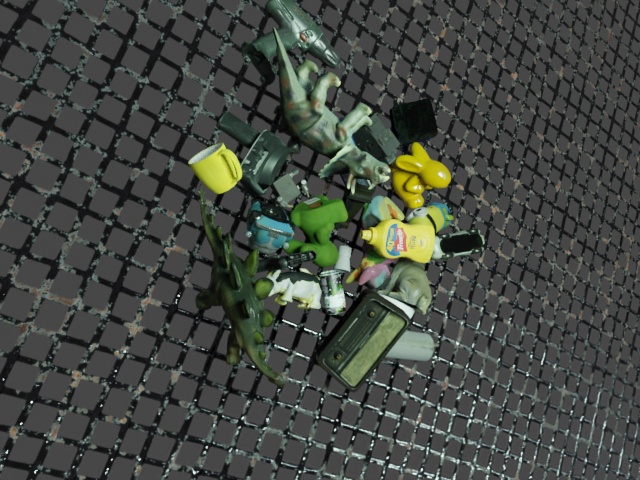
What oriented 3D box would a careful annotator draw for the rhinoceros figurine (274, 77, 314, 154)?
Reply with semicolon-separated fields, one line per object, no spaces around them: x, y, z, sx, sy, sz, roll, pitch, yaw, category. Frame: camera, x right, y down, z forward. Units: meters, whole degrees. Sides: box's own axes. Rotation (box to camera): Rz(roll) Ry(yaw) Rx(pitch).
-0.051;-0.305;1.318;0.112;0.073;0.190;24;76;-32;rhinoceros figurine

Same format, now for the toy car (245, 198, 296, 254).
-0.127;-0.023;1.227;0.109;0.162;0.102;18;107;-23;toy car

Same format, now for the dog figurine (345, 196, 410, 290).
0.135;0.018;1.379;0.191;0.108;0.219;48;70;-19;dog figurine

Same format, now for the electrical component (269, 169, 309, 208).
-0.075;-0.121;1.304;0.102;0.045;0.078;-31;103;-27;electrical component

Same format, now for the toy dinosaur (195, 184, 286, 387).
-0.183;0.098;1.148;0.105;0.198;0.472;-13;61;-39;toy dinosaur

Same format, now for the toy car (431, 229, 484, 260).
0.396;0.012;1.550;0.202;0.056;0.073;-8;85;-30;toy car

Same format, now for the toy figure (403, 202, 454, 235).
0.307;-0.054;1.471;0.180;0.082;0.089;-14;63;-46;toy figure

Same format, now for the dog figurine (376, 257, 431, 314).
0.254;0.083;1.406;0.121;0.172;0.190;32;79;-35;dog figurine

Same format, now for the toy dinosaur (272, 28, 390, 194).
-0.006;-0.274;1.236;0.404;0.131;0.192;39;89;-13;toy dinosaur

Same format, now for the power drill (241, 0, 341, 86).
-0.074;-0.466;1.307;0.207;0.086;0.232;-46;107;-19;power drill

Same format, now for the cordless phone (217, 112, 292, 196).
-0.173;-0.206;1.249;0.184;0.089;0.146;33;73;-11;cordless phone

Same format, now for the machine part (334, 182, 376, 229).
0.081;-0.084;1.346;0.084;0.138;0.039;7;39;-39;machine part

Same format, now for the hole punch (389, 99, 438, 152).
0.253;-0.320;1.484;0.116;0.092;0.142;-13;97;0;hole punch

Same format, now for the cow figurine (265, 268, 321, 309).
-0.074;0.106;1.278;0.167;0.068;0.098;19;73;-30;cow figurine

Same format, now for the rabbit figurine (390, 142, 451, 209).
0.273;-0.177;1.427;0.122;0.173;0.162;-41;110;-20;rabbit figurine

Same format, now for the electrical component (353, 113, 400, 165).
0.139;-0.252;1.390;0.058;0.115;0.134;-44;106;-21;electrical component

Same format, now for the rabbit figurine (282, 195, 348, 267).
-0.003;-0.004;1.300;0.159;0.121;0.170;-28;115;-34;rabbit figurine

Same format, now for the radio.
0.101;0.238;1.308;0.131;0.073;0.229;38;92;-4;radio

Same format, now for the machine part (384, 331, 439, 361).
0.214;0.277;1.421;0.243;0.079;0.079;11;82;-28;machine part

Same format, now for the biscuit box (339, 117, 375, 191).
0.071;-0.209;1.369;0.202;0.063;0.059;63;20;-11;biscuit box
